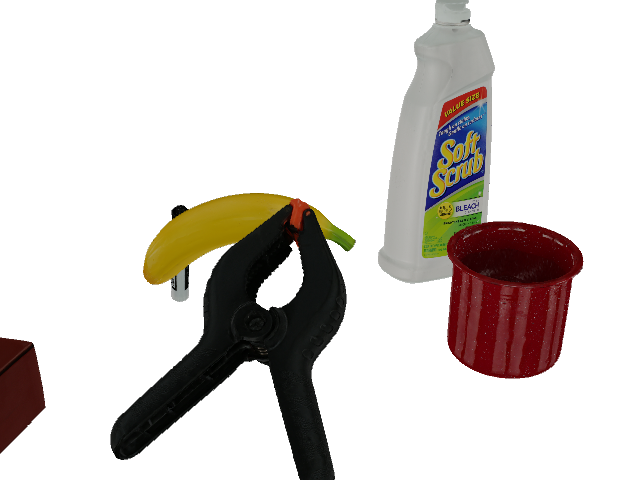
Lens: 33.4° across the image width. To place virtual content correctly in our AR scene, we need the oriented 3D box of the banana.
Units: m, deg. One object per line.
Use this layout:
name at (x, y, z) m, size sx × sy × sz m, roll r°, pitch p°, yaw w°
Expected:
banana at (-0.074, -0.002, 0.839) m, size 0.198 × 0.069 × 0.037 m, roll -9°, pitch 29°, yaw 30°

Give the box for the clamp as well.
clamp at (-0.024, 0.060, 0.573) m, size 0.120 × 0.171 × 0.039 m, roll 22°, pitch -22°, yaw 13°

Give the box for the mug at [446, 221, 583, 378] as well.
mug at (0.129, 0.037, 0.761) m, size 0.093 × 0.081 × 0.117 m, roll -7°, pitch 29°, yaw -15°

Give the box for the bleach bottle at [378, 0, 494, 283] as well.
bleach bottle at (0.108, -0.092, 0.974) m, size 0.102 × 0.251 × 0.068 m, roll -11°, pitch 24°, yaw -25°

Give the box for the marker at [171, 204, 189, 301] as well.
marker at (-0.145, 0.013, 1.104) m, size 0.020 × 0.121 × 0.020 m, roll 4°, pitch 39°, yaw -4°

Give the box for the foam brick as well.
foam brick at (-0.222, 0.103, 0.684) m, size 0.053 × 0.051 × 0.078 m, roll 6°, pitch 29°, yaw 22°
